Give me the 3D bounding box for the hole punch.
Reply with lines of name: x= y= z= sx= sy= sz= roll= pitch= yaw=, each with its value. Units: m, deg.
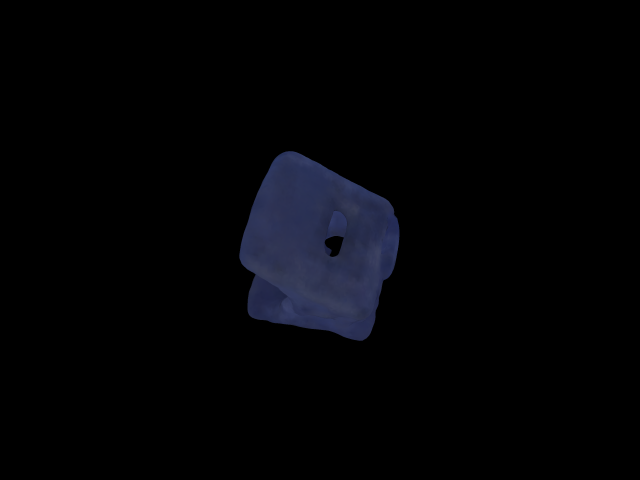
hole punch: x=0.004 y=0.001 z=0.400 sx=0.101 sy=0.091 sz=0.109 roll=10 pitch=54 yaw=8
